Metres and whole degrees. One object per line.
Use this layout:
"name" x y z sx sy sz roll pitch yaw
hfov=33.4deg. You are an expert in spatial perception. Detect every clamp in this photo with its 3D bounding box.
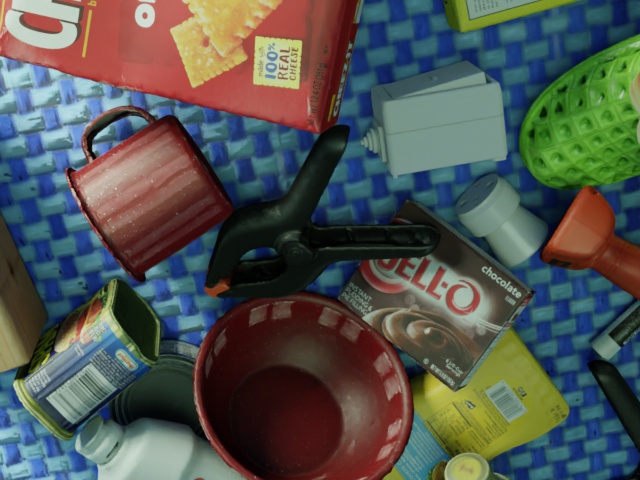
"clamp" -0.005 0.001 0.745 0.120 0.039 0.172 42 126 -20
"clamp" 0.262 0.200 0.860 0.209 0.036 0.165 25 109 -15

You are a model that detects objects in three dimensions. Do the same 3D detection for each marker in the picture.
"marker" 0.257 0.045 0.817 0.020 0.020 0.121 42 100 -16

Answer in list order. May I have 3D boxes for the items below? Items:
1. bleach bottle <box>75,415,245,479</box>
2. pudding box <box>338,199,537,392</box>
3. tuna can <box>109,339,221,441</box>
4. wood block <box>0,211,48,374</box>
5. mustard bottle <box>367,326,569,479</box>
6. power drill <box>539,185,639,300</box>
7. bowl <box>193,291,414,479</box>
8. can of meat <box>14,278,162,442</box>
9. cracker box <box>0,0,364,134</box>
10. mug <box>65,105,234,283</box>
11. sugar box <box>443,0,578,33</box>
"bleach bottle" -0.080 0.210 0.793 0.102 0.068 0.250 -45 117 9
"pudding box" 0.083 0.038 0.765 0.113 0.039 0.090 38 103 15
"tuna can" -0.114 0.118 0.800 0.086 0.034 0.086 -2 108 -5
"wood block" -0.269 -0.009 0.714 0.090 0.091 0.206 -19 109 1
"mustard bottle" 0.087 0.147 0.814 0.192 0.058 0.096 -36 107 7
"power drill" 0.245 0.034 0.723 0.188 0.184 0.057 33 89 8
"bowl" -0.017 0.119 0.770 0.162 0.162 0.055 15 145 -10
"can of meat" -0.159 0.080 0.748 0.084 0.102 0.057 -38 108 5
"cracker box" -0.079 -0.169 0.643 0.214 0.072 0.164 14 105 7
"mug" -0.118 -0.041 0.726 0.081 0.093 0.117 -33 72 0
"sugar box" 0.164 -0.207 0.712 0.176 0.048 0.093 -16 109 -3
